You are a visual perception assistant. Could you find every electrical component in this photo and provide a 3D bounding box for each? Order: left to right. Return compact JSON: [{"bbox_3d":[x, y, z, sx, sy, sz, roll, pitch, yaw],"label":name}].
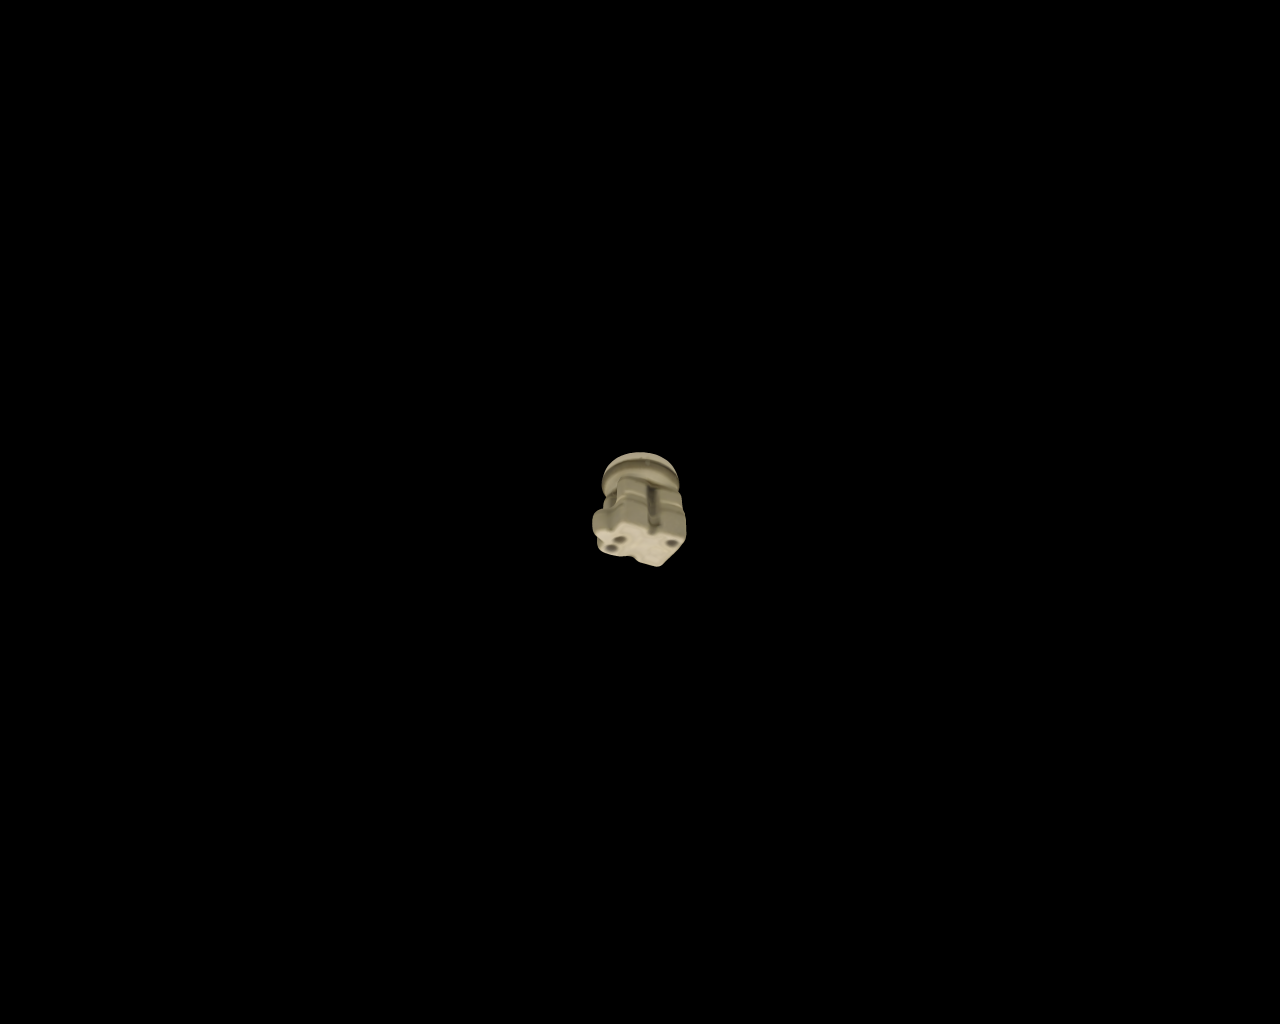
[{"bbox_3d":[0.001,-0.003,0.650,0.066,0.055,0.048,17,-40,-22],"label":"electrical component"}]
